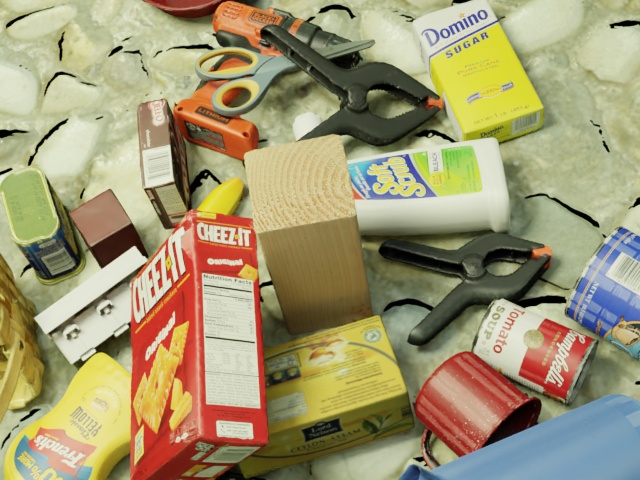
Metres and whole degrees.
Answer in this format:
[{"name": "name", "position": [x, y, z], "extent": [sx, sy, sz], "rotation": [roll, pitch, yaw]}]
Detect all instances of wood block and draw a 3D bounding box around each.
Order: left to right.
[{"name": "wood block", "position": [-0.007, 0.001, 1.016], "extent": [0.091, 0.206, 0.090], "rotation": [-11, 59, 2]}]

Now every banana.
[{"name": "banana", "position": [-0.115, 0.019, 1.123], "extent": [0.069, 0.037, 0.198], "rotation": [4, 61, -11]}]

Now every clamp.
[{"name": "clamp", "position": [0.030, -0.140, 1.157], "extent": [0.209, 0.036, 0.164], "rotation": [8, 78, -14]}, {"name": "clamp", "position": [0.145, 0.029, 1.076], "extent": [0.171, 0.039, 0.120], "rotation": [-20, 65, -10]}]

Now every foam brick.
[{"name": "foam brick", "position": [-0.222, -0.005, 1.126], "extent": [0.051, 0.078, 0.053], "rotation": [-31, 61, -12]}]

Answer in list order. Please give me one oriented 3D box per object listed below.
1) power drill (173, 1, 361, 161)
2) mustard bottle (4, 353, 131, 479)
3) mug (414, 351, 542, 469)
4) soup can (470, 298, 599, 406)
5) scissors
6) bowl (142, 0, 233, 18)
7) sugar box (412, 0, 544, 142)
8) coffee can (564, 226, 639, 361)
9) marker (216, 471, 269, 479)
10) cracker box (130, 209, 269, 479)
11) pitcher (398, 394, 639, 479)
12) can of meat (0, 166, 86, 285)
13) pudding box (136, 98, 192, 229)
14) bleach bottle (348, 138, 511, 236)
[{"name": "power drill", "position": [-0.068, -0.181, 1.220], "extent": [0.185, 0.057, 0.187], "rotation": [20, 63, 18]}, {"name": "mustard bottle", "position": [-0.242, 0.206, 1.018], "extent": [0.096, 0.058, 0.191], "rotation": [37, 71, 17]}, {"name": "mug", "position": [0.135, 0.166, 0.978], "extent": [0.082, 0.093, 0.117], "rotation": [40, 109, 31]}, {"name": "soup can", "position": [0.202, 0.104, 1.007], "extent": [0.102, 0.068, 0.068], "rotation": [24, 66, 21]}, {"name": "scissors", "position": [-0.038, -0.180, 1.176], "extent": [0.201, 0.016, 0.096], "rotation": [-1, 64, 0]}, {"name": "bowl", "position": [-0.153, -0.327, 1.315], "extent": [0.162, 0.055, 0.162], "rotation": [-4, 60, 6]}, {"name": "sugar box", "position": [0.174, -0.188, 1.192], "extent": [0.093, 0.048, 0.176], "rotation": [-18, 61, -3]}, {"name": "coffee can", "position": [0.315, 0.065, 0.992], "extent": [0.140, 0.103, 0.102], "rotation": [33, 70, 24]}, {"name": "marker", "position": [-0.069, 0.229, 1.002], "extent": [0.121, 0.020, 0.020], "rotation": [8, 62, 13]}, {"name": "cracker box", "position": [-0.116, 0.104, 0.960], "extent": [0.072, 0.164, 0.213], "rotation": [10, 59, -28]}, {"name": "pitcher", "position": [0.181, 0.232, 0.894], "extent": [0.242, 0.149, 0.145], "rotation": [-21, 60, -20]}, {"name": "can of meat", "position": [-0.298, -0.016, 1.141], "extent": [0.057, 0.084, 0.102], "rotation": [-22, 60, -6]}, {"name": "pudding box", "position": [-0.167, -0.082, 1.156], "extent": [0.039, 0.090, 0.113], "rotation": [-10, 60, 4]}, {"name": "bleach bottle", "position": [0.066, -0.043, 1.114], "extent": [0.251, 0.068, 0.102], "rotation": [-8, 52, 6]}]
